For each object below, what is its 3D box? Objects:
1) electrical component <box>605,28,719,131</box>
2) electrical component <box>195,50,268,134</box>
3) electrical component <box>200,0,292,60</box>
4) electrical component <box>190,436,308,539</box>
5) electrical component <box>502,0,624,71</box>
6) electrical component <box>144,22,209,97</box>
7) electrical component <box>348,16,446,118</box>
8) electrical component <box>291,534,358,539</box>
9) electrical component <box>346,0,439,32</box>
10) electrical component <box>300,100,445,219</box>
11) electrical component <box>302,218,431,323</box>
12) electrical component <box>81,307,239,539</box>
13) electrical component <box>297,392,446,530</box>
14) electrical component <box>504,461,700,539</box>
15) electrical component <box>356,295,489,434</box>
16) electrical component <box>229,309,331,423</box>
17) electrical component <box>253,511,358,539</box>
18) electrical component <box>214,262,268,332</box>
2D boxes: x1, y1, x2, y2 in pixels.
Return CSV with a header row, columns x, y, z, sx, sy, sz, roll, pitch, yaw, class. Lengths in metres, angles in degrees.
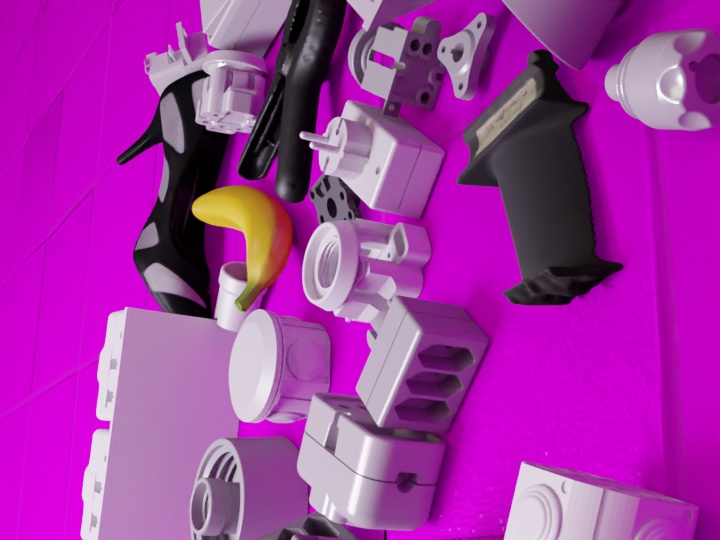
x,y,z,sx,sy,sz,roll,pitch,yaw,class
0.134,-0.083,0.475,0.062,0.043,0.043,17,96,63,electrical component
-0.110,-0.155,0.935,0.078,0.058,0.057,166,112,-69,electrical component
-0.096,-0.241,0.933,0.096,0.061,0.061,-49,41,44,electrical component
-0.089,0.173,0.783,0.108,0.060,0.108,-28,57,55,electrical component
0.089,-0.153,0.530,0.064,0.099,0.099,-55,36,28,electrical component
-0.170,-0.191,1.038,0.081,0.064,0.042,68,-177,-50,electrical component
0.024,-0.134,0.695,0.055,0.048,0.066,35,112,51,electrical component
0.026,0.178,0.521,0.109,0.109,0.056,25,100,61,electrical component
0.053,-0.223,0.556,0.060,0.105,0.186,51,146,12,electrical component
-0.001,-0.076,0.688,0.083,0.076,0.047,49,124,56,electrical component
0.000,0.000,0.681,0.078,0.057,0.058,-53,38,40,electrical component
-0.161,0.131,0.882,0.060,0.105,0.186,-11,71,60,electrical component
0.004,0.115,0.639,0.095,0.054,0.059,23,101,62,electrical component
0.097,0.112,0.442,0.080,0.080,0.051,6,81,62,electrical component
0.028,0.045,0.624,0.065,0.047,0.076,-68,30,21,electrical component
-0.059,0.071,0.772,0.080,0.051,0.080,-29,56,56,electrical component
-0.032,0.202,0.673,0.047,0.066,0.076,28,134,61,electrical component
-0.097,0.022,0.873,0.040,0.040,0.046,52,132,55,electrical component
